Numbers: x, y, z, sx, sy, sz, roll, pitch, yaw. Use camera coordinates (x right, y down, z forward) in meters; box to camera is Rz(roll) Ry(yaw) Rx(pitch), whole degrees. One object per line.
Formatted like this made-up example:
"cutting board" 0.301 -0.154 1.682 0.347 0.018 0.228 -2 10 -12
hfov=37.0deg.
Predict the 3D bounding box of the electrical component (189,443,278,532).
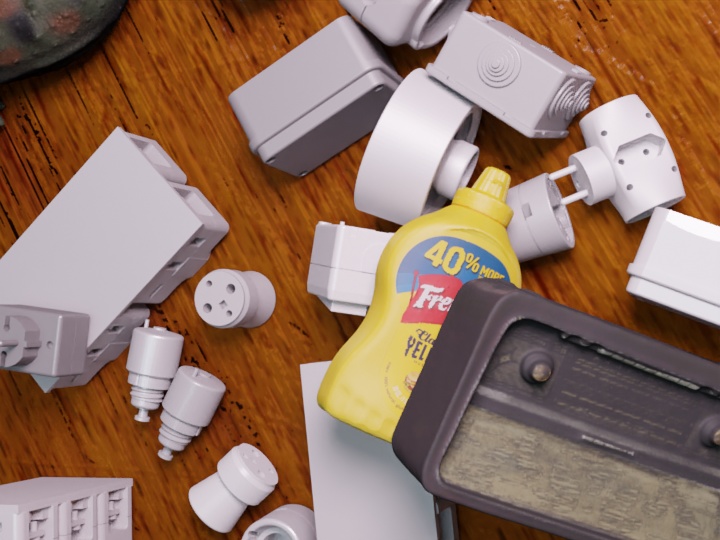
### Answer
"electrical component" -0.096 0.165 0.819 0.055 0.045 0.045 -44 75 12

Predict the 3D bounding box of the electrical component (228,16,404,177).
"electrical component" -0.028 -0.124 0.790 0.113 0.078 0.057 -32 76 15

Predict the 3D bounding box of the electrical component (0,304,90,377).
"electrical component" -0.250 0.052 0.794 0.066 0.077 0.047 6 90 19

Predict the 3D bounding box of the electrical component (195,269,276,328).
"electrical component" -0.095 0.022 0.818 0.045 0.055 0.045 -1 88 19

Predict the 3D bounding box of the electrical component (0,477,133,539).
"electrical component" -0.249 0.197 0.814 0.089 0.150 0.061 -3 86 19

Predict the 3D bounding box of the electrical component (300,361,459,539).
"electrical component" 0.016 0.137 0.772 0.089 0.062 0.150 -7 85 19

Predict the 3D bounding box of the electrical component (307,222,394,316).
"electrical component" 0.000 0.000 0.770 0.062 0.096 0.061 9 91 -14

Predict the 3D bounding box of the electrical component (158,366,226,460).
"electrical component" -0.136 0.111 0.837 0.040 0.040 0.078 29 97 18

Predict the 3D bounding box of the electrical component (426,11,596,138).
"electrical component" 0.106 -0.133 0.734 0.100 0.100 0.048 36 110 18

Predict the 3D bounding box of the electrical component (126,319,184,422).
"electrical component" -0.164 0.080 0.848 0.040 0.040 0.078 12 92 19

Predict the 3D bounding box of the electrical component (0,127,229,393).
"electrical component" -0.205 -0.006 0.855 0.186 0.060 0.105 -45 75 12

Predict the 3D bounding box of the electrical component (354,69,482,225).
"electrical component" 0.048 -0.078 0.749 0.060 0.108 0.108 26 96 12

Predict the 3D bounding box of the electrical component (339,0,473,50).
"electrical component" 0.040 -0.196 0.758 0.059 0.095 0.053 44 132 15

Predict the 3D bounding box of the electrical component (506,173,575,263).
"electrical component" 0.117 -0.034 0.749 0.047 0.055 0.055 -20 82 21

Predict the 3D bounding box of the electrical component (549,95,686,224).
"electrical component" 0.168 -0.068 0.731 0.079 0.043 0.077 -22 80 -4

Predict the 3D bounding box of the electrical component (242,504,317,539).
"electrical component" -0.058 0.206 0.802 0.055 0.047 0.055 -1 88 19

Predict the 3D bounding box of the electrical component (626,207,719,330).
"electrical component" 0.234 0.008 0.695 0.113 0.078 0.057 22 92 18
